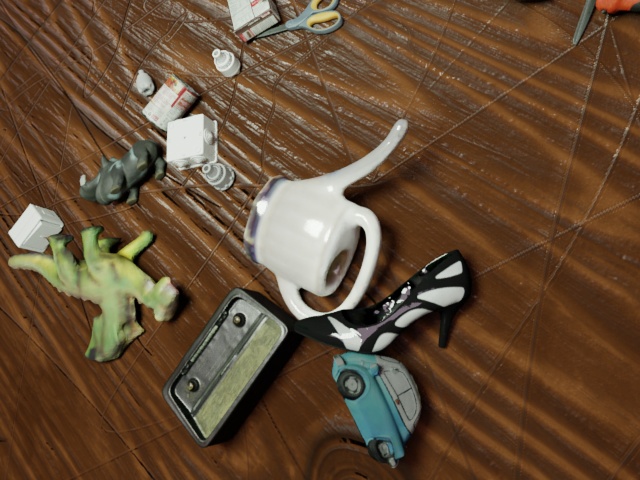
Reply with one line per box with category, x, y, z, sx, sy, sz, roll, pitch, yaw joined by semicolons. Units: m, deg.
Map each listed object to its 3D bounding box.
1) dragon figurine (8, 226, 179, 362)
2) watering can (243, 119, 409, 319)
dragon figurine;-0.427;0.107;0.968;0.408;0.245;0.122;-13;-12;21
watering can;0.002;-0.040;0.799;0.226;0.344;0.104;23;13;26
